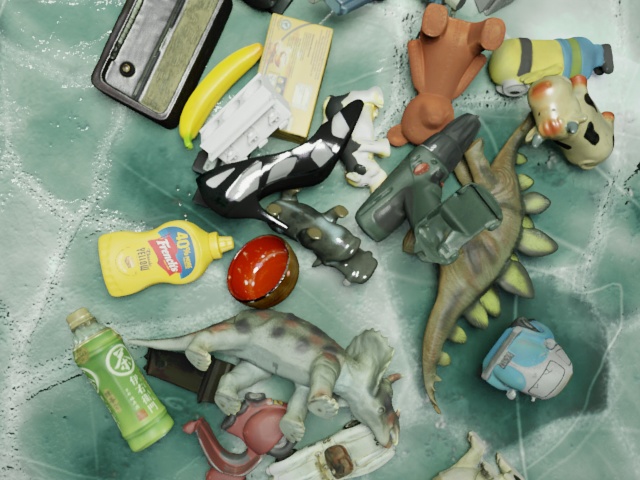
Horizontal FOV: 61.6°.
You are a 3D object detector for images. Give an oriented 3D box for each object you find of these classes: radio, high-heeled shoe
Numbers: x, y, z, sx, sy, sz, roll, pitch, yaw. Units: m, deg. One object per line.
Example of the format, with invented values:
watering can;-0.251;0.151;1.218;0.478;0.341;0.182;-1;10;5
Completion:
radio;-0.234;-0.297;0.806;0.131;0.073;0.229;25;87;-2
high-heeled shoe;-0.053;-0.125;0.748;0.145;0.086;0.248;33;78;1

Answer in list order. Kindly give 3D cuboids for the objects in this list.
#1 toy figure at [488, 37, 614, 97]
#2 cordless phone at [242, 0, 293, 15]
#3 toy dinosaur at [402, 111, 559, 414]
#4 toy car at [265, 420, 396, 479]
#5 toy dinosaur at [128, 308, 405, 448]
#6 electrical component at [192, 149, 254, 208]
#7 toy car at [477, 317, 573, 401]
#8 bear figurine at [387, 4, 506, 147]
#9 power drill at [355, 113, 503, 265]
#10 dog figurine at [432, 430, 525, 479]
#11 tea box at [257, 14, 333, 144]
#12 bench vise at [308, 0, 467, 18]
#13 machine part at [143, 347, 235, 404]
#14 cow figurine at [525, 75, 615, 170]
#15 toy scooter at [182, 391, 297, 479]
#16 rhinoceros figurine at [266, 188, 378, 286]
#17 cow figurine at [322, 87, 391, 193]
toy figure;0.353;-0.273;0.833;0.180;0.082;0.089;-10;77;2
cordless phone;-0.059;-0.414;0.763;0.089;0.184;0.146;37;87;-6
toy dinosaur;0.234;0.019;0.807;0.198;0.105;0.471;30;87;-2
toy car;0.015;0.335;0.814;0.202;0.056;0.073;-24;90;-3
toy dinosaur;-0.055;0.165;0.781;0.405;0.192;0.131;24;123;12
electrical component;-0.153;-0.105;0.819;0.075;0.048;0.119;19;88;-2
toy car;0.306;0.178;0.773;0.103;0.161;0.109;41;108;31
bear figurine;0.173;-0.223;0.784;0.120;0.132;0.195;15;101;-2
power drill;0.155;-0.070;0.712;0.232;0.207;0.086;-41;121;9
dog figurine;0.219;0.414;0.813;0.172;0.121;0.190;43;101;2
tea box;-0.046;-0.241;0.817;0.098;0.068;0.169;16;88;-2
bench vise;0.094;-0.386;0.791;0.240;0.129;0.223;-35;83;-21
machine part;-0.202;0.201;0.816;0.139;0.039;0.084;21;93;-4
cow figurine;0.358;-0.167;0.772;0.194;0.085;0.127;29;57;-37
toy scooter;-0.123;0.291;0.800;0.184;0.075;0.135;-44;93;1
rhinoceros figurine;-0.002;-0.002;0.797;0.190;0.112;0.073;33;58;11
cow figurine;0.056;-0.141;0.819;0.098;0.068;0.167;-7;89;-3
